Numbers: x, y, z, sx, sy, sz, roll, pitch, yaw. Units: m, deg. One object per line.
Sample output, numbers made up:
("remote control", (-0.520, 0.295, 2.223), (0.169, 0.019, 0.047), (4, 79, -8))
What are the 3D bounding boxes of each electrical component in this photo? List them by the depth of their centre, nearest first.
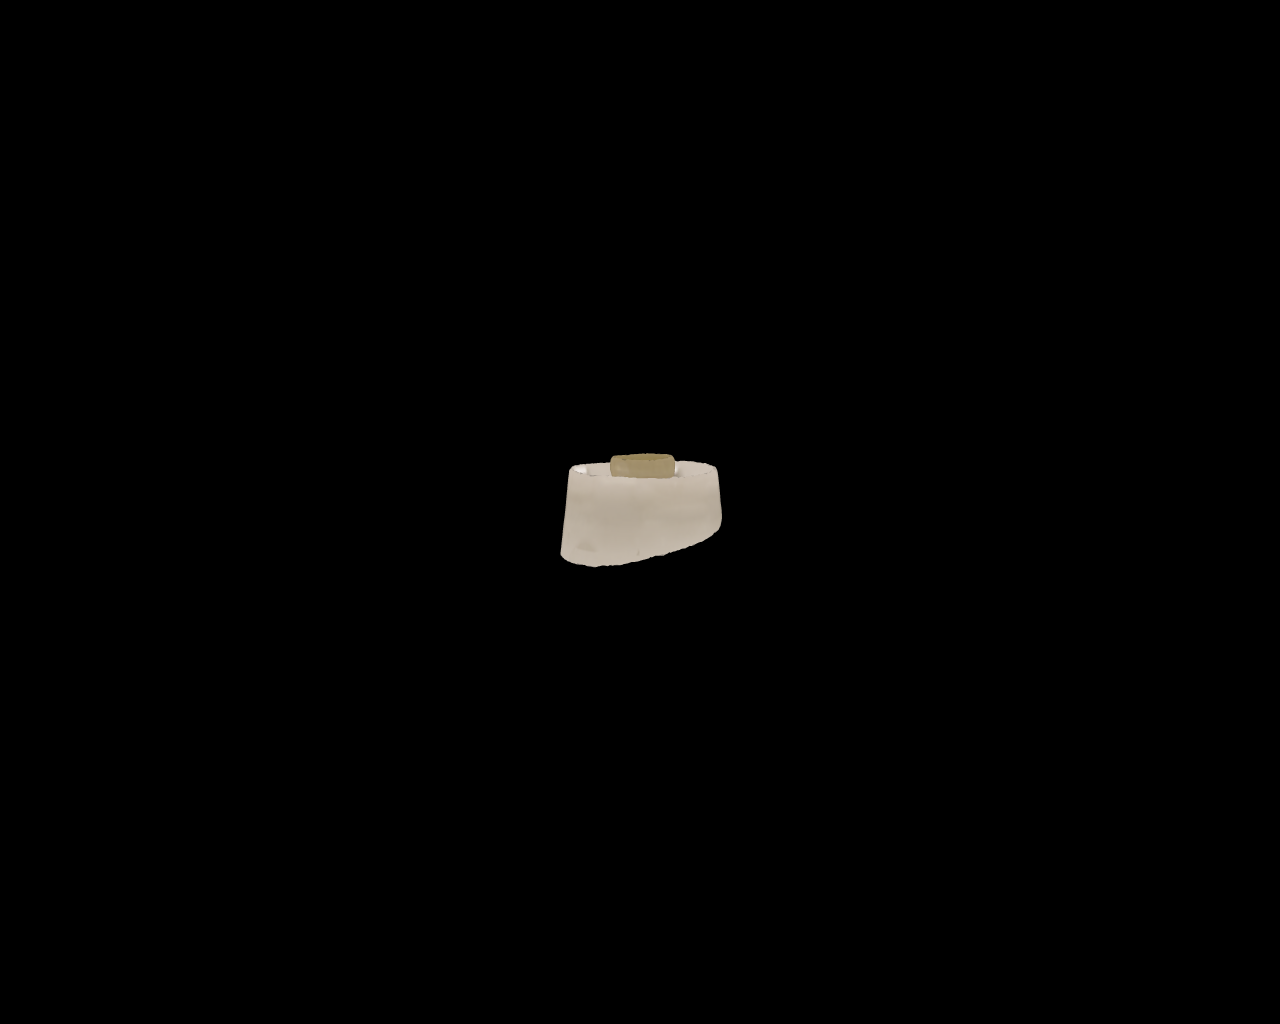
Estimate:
("electrical component", (0.001, -0.003, 0.650), (0.099, 0.064, 0.099), (0, 9, 0))
